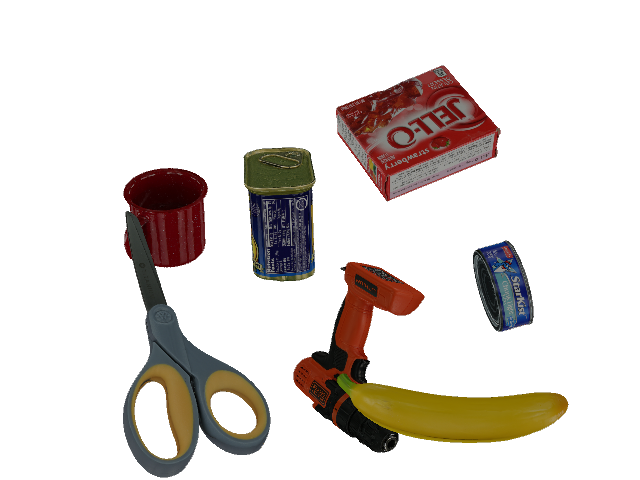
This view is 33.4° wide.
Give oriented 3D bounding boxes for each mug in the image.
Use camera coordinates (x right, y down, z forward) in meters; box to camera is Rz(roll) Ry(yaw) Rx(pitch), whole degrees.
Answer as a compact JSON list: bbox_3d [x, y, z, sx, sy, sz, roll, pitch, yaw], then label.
[{"bbox_3d":[-0.178,-0.018,1.197,0.093,0.081,0.117,18,38,22],"label":"mug"}]

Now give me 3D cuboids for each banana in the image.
[{"bbox_3d":[0.112,0.138,0.882,0.198,0.037,0.069,8,35,-1],"label":"banana"}]

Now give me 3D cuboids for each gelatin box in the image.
[{"bbox_3d":[0.066,-0.075,0.726,0.089,0.073,0.030,-23,-36,-13],"label":"gelatin box"}]

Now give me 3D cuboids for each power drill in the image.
[{"bbox_3d":[0.052,0.133,1.249,0.057,0.188,0.185,13,13,-41],"label":"power drill"}]

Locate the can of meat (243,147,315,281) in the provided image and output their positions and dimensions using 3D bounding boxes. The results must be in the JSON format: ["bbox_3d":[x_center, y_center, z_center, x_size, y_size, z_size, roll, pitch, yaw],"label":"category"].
[{"bbox_3d":[-0.034,-0.023,0.896,0.057,0.084,0.102,-3,23,-3],"label":"can of meat"}]

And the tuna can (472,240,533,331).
[{"bbox_3d":[0.178,0.045,1.048,0.033,0.086,0.086,-15,1,-3],"label":"tuna can"}]

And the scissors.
[{"bbox_3d":[-0.081,0.060,0.669,0.096,0.202,0.016,10,-46,-15],"label":"scissors"}]
